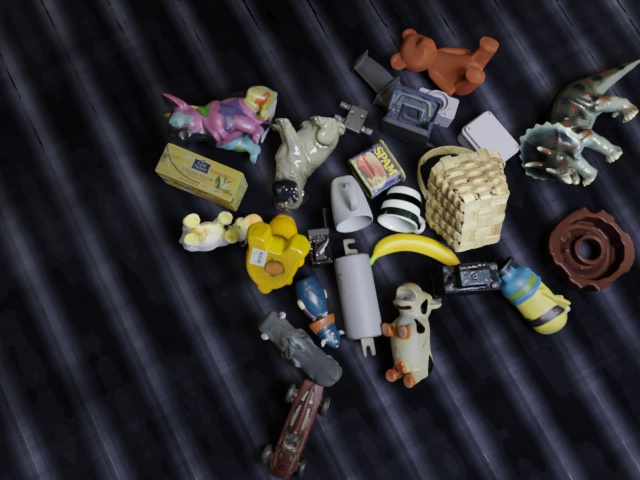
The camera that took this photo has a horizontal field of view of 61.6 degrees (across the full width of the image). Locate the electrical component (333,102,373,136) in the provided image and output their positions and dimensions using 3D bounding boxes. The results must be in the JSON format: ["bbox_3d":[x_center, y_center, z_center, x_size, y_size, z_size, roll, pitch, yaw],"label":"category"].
[{"bbox_3d":[0.079,-0.268,1.195,0.094,0.021,0.063,24,79,3],"label":"electrical component"}]

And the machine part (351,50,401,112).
[{"bbox_3d":[0.128,-0.357,1.205,0.084,0.039,0.139,-40,85,-3],"label":"machine part"}]

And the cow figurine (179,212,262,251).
[{"bbox_3d":[-0.204,-0.012,1.112,0.167,0.098,0.068,-5,74,-22],"label":"cow figurine"}]

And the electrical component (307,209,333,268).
[{"bbox_3d":[-0.002,-0.003,1.117,0.048,0.075,0.119,-7,84,-3],"label":"electrical component"}]

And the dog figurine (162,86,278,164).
[{"bbox_3d":[-0.215,-0.262,1.121,0.219,0.108,0.191,19,67,-5],"label":"dog figurine"}]

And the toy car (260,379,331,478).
[{"bbox_3d":[-0.047,0.368,1.038,0.089,0.053,0.202,22,99,7],"label":"toy car"}]

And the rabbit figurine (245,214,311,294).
[{"bbox_3d":[-0.080,0.021,1.082,0.122,0.173,0.162,6,124,0],"label":"rabbit figurine"}]

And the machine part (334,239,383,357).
[{"bbox_3d":[0.077,0.116,1.097,0.079,0.079,0.243,-9,81,-4],"label":"machine part"}]

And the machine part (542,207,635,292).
[{"bbox_3d":[0.567,0.022,1.143,0.179,0.056,0.179,0,80,-1],"label":"machine part"}]

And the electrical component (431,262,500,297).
[{"bbox_3d":[0.293,0.080,1.083,0.115,0.134,0.058,-6,79,-1],"label":"electrical component"}]

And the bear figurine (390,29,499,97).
[{"bbox_3d":[0.264,-0.401,1.175,0.196,0.132,0.120,29,76,-3],"label":"bear figurine"}]

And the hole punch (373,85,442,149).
[{"bbox_3d":[0.192,-0.261,1.148,0.142,0.115,0.092,18,86,5],"label":"hole punch"}]

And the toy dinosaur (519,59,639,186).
[{"bbox_3d":[0.560,-0.264,1.164,0.192,0.131,0.405,27,72,-3],"label":"toy dinosaur"}]

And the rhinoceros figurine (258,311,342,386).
[{"bbox_3d":[-0.043,0.218,1.058,0.190,0.112,0.073,43,83,-3],"label":"rhinoceros figurine"}]

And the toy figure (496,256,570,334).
[{"bbox_3d":[0.430,0.115,1.109,0.180,0.082,0.089,40,100,-2],"label":"toy figure"}]

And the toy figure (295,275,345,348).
[{"bbox_3d":[-0.002,0.148,1.100,0.064,0.058,0.154,-24,86,0],"label":"toy figure"}]

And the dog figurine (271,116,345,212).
[{"bbox_3d":[-0.024,-0.159,1.144,0.172,0.121,0.190,-5,94,0],"label":"dog figurine"}]

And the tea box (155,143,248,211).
[{"bbox_3d":[-0.244,-0.129,1.120,0.170,0.098,0.068,22,81,0],"label":"tea box"}]

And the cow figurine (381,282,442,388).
[{"bbox_3d":[0.189,0.182,1.078,0.127,0.086,0.194,-8,93,-43],"label":"cow figurine"}]

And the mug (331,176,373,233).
[{"bbox_3d":[0.057,-0.084,1.123,0.081,0.109,0.107,-16,67,0],"label":"mug"}]
